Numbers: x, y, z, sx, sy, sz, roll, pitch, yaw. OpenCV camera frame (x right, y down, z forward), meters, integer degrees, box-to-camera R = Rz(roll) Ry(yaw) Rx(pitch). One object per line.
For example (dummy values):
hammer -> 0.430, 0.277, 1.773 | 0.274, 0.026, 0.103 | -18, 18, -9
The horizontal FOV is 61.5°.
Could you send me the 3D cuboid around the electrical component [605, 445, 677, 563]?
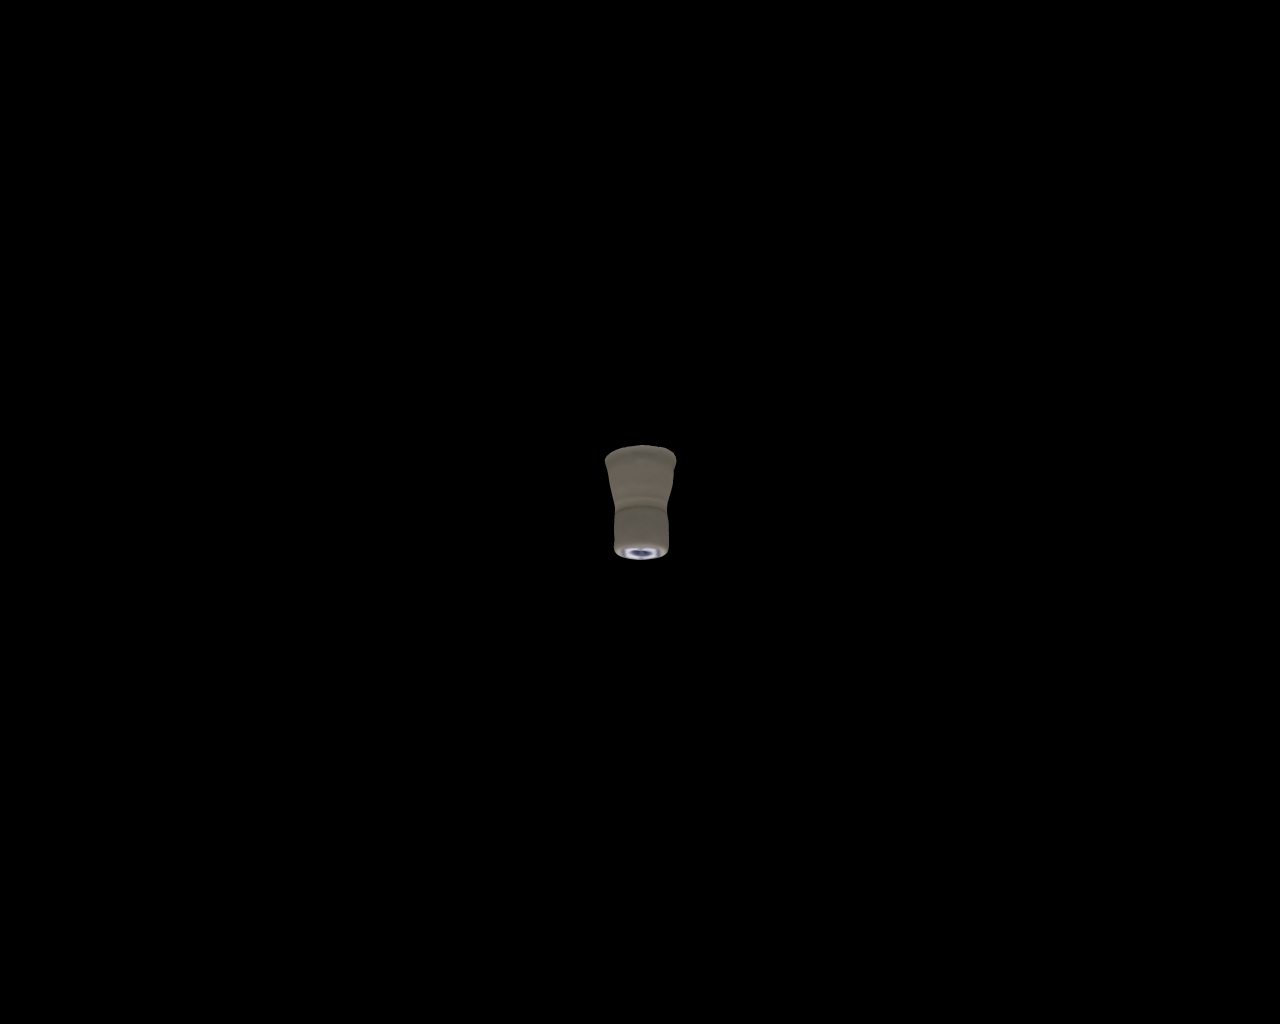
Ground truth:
electrical component -> 0.001, -0.003, 0.650 | 0.044, 0.065, 0.044 | 0, -19, 0
